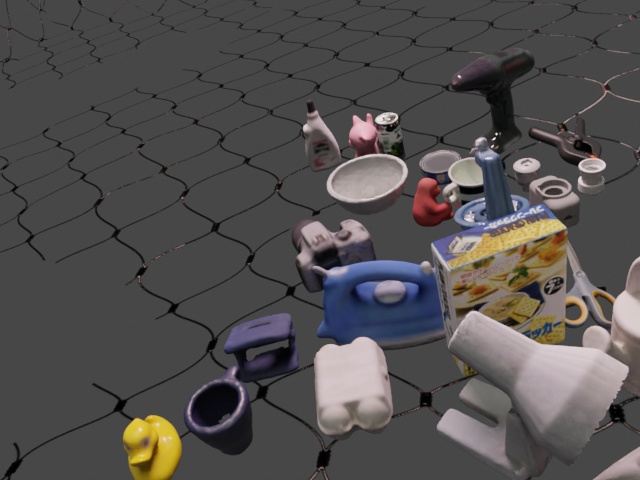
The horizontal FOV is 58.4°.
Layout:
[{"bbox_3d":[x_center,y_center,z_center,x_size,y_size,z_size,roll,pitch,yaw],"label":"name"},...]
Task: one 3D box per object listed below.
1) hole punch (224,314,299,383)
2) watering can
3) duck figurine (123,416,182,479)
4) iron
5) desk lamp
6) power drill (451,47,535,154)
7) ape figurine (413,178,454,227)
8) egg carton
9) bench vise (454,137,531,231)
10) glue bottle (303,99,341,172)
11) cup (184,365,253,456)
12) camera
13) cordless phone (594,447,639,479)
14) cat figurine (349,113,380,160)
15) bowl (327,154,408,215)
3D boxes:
[{"bbox_3d":[-0.094,0.158,0.909,0.108,0.091,0.101,-15,38,3],"label":"hole punch"},{"bbox_3d":[0.406,0.104,0.697,0.173,0.194,0.100,-37,42,-24],"label":"watering can"},{"bbox_3d":[-0.245,0.287,0.810,0.077,0.086,0.104,-16,38,2],"label":"duck figurine"},{"bbox_3d":[0.115,0.081,0.881,0.258,0.142,0.118,-7,39,13],"label":"iron"},{"bbox_3d":[0.228,0.183,0.652,0.202,0.214,0.118,20,51,39],"label":"desk lamp"},{"bbox_3d":[0.362,-0.291,1.194,0.230,0.209,0.075,-38,42,-24],"label":"power drill"},{"bbox_3d":[0.208,-0.076,1.082,0.076,0.092,0.077,-20,38,-4],"label":"ape figurine"},{"bbox_3d":[0.046,0.208,0.810,0.107,0.069,0.150,-13,38,5],"label":"egg carton"},{"bbox_3d":[0.294,-0.043,0.902,0.121,0.220,0.206,-28,39,-13],"label":"bench vise"},{"bbox_3d":[-0.005,-0.239,1.301,0.078,0.173,0.037,-18,38,0],"label":"glue bottle"},{"bbox_3d":[-0.128,0.247,0.808,0.091,0.095,0.118,-2,40,19],"label":"cup"},{"bbox_3d":[0.010,0.004,1.052,0.143,0.101,0.136,-25,38,-10],"label":"camera"},{"bbox_3d":[0.334,0.227,0.578,0.148,0.185,0.093,-30,39,-15],"label":"cordless phone"},{"bbox_3d":[0.104,-0.237,1.302,0.067,0.118,0.128,0,41,22],"label":"cat figurine"},{"bbox_3d":[0.101,-0.102,1.169,0.167,0.075,0.167,-11,38,9],"label":"bowl"}]
